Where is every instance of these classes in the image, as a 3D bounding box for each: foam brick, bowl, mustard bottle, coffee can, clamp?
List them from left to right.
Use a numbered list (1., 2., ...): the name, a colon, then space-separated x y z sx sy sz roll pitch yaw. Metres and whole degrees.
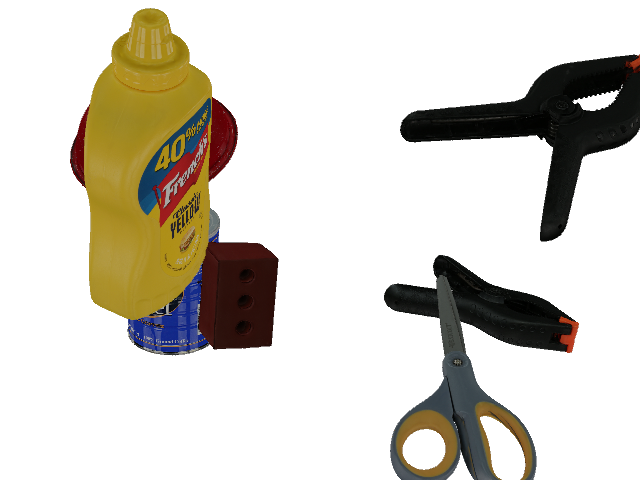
1. bowl: -0.161 -0.109 0.995 0.162 0.162 0.055 0 -42 8
2. mustard bottle: -0.098 -0.048 0.616 0.058 0.192 0.096 24 47 15
3. coffee can: -0.162 0.040 1.172 0.103 0.140 0.103 3 27 -1
4. foam brick: -0.069 0.044 0.886 0.053 0.078 0.051 -1 15 -21
5. clamp: 0.155 0.057 0.985 0.172 0.039 0.120 18 30 17
6. clamp: 0.192 -0.085 0.840 0.209 0.036 0.165 -26 51 -19

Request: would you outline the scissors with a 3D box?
1. scissors: 0.074 0.092 0.698 0.096 0.016 0.202 -10 38 -13
